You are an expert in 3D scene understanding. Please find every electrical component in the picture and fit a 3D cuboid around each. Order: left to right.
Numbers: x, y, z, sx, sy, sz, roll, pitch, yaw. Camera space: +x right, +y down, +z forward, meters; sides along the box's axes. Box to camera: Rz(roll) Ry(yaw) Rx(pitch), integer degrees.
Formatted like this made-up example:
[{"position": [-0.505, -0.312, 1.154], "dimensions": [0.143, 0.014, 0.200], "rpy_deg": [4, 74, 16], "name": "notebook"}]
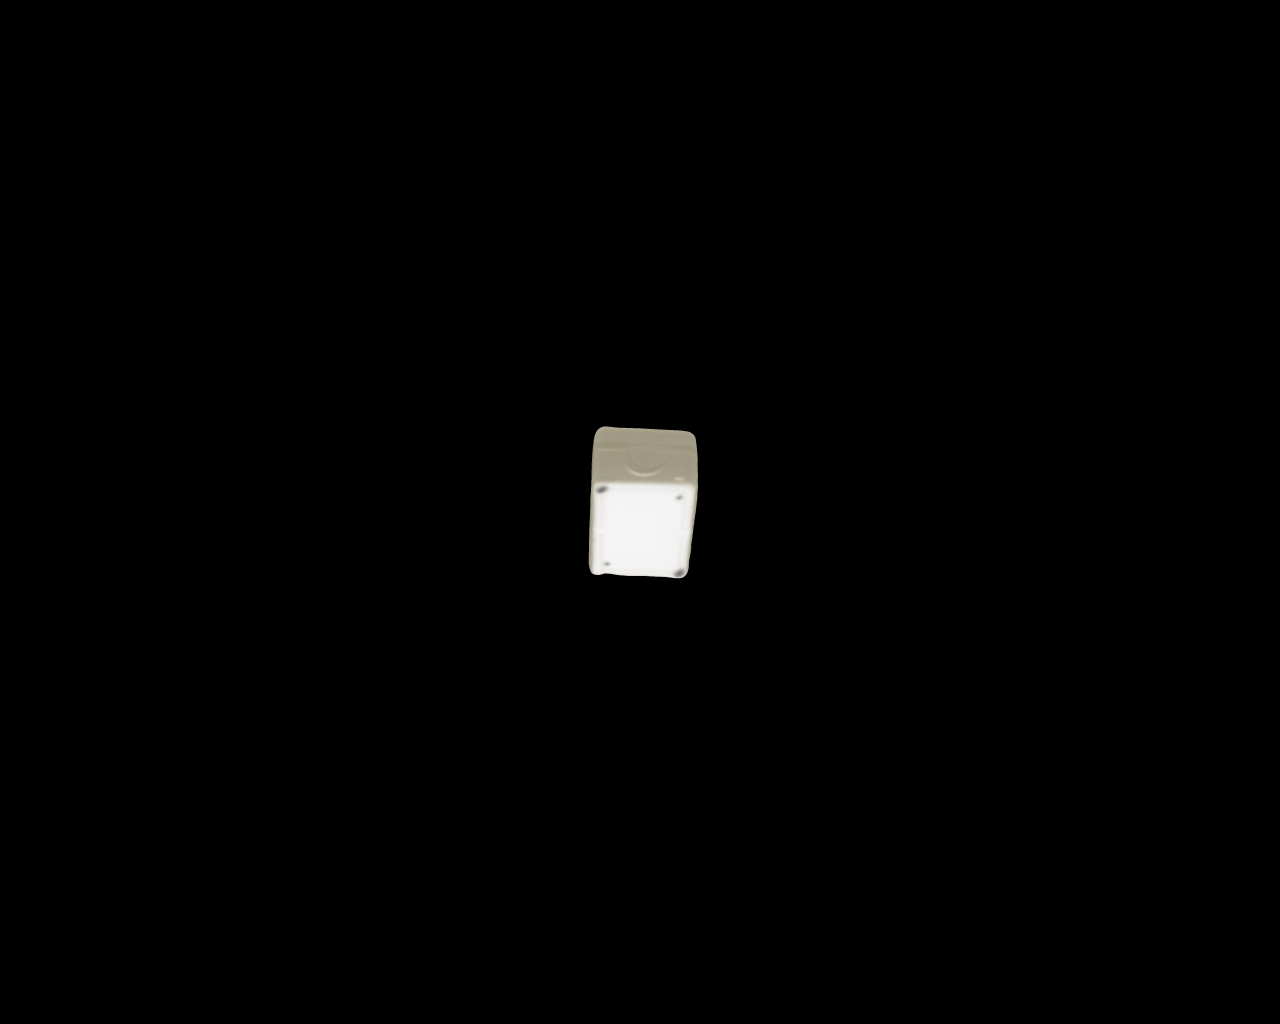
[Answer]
[{"position": [0.001, -0.003, 0.650], "dimensions": [0.062, 0.096, 0.061], "rpy_deg": [2, 43, -2], "name": "electrical component"}]
